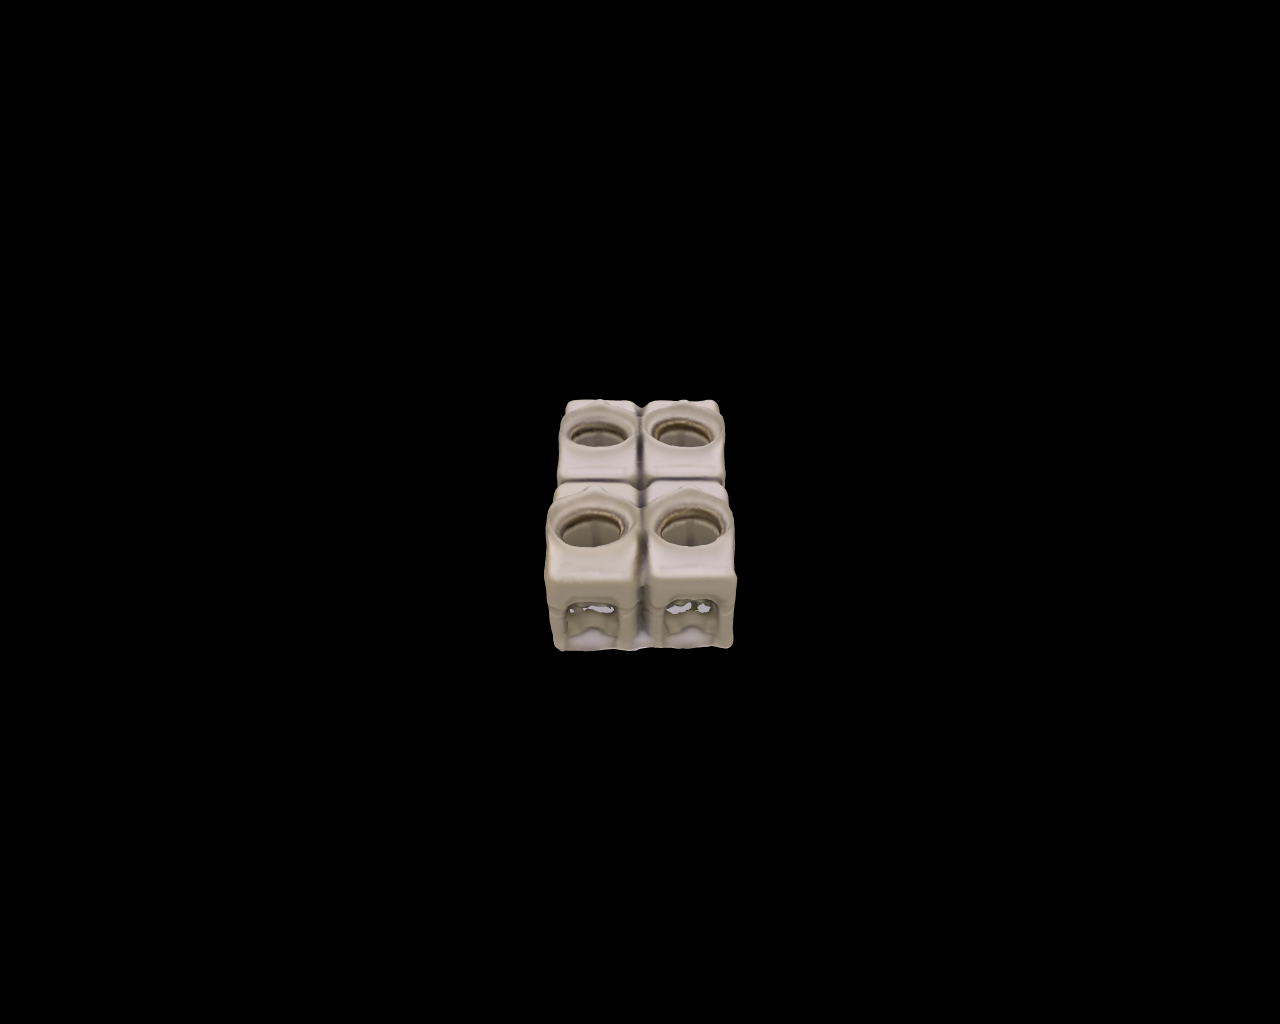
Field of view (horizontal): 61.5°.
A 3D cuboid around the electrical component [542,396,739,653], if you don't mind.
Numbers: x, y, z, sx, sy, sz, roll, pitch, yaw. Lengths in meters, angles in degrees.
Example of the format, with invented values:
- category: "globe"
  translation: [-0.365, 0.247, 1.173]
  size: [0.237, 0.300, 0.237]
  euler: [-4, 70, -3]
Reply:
- category: "electrical component"
  translation: [0.001, -0.003, 0.650]
  size: [0.105, 0.060, 0.186]
  euler: [0, 37, 0]
